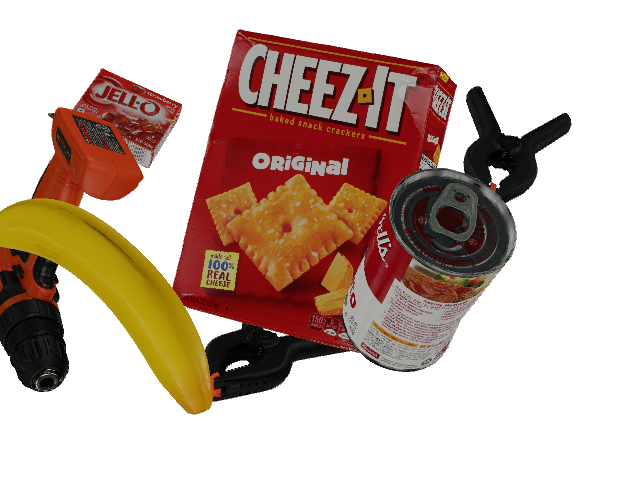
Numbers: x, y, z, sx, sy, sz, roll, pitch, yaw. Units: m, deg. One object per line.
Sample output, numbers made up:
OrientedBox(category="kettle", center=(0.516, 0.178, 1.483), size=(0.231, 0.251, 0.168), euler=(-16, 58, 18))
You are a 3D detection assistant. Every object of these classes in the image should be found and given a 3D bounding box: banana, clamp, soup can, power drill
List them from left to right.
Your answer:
OrientedBox(category="power drill", center=(-0.211, 0.003, 0.852), size=(0.057, 0.188, 0.185), euler=(17, 25, -38))
OrientedBox(category="banana", center=(-0.134, 0.027, 0.660), size=(0.198, 0.070, 0.037), euler=(33, 30, 18))
OrientedBox(category="clamp", center=(-0.050, 0.117, 1.145), size=(0.165, 0.036, 0.209), euler=(15, 28, 21))
OrientedBox(category="soup can", center=(0.056, 0.018, 0.579), size=(0.068, 0.068, 0.102), euler=(0, -35, -17))
OrientedBox(category="clamp", center=(0.194, -0.104, 1.168), size=(0.120, 0.039, 0.171), euler=(21, 49, 18))

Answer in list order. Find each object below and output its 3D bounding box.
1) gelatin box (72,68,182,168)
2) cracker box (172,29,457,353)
OrientedBox(category="gelatin box", center=(-0.190, -0.120, 1.037), size=(0.089, 0.073, 0.030), euler=(25, -41, -2))
OrientedBox(category="cracker box", center=(-0.006, -0.036, 0.796), size=(0.164, 0.214, 0.072), euler=(13, -1, 17))
